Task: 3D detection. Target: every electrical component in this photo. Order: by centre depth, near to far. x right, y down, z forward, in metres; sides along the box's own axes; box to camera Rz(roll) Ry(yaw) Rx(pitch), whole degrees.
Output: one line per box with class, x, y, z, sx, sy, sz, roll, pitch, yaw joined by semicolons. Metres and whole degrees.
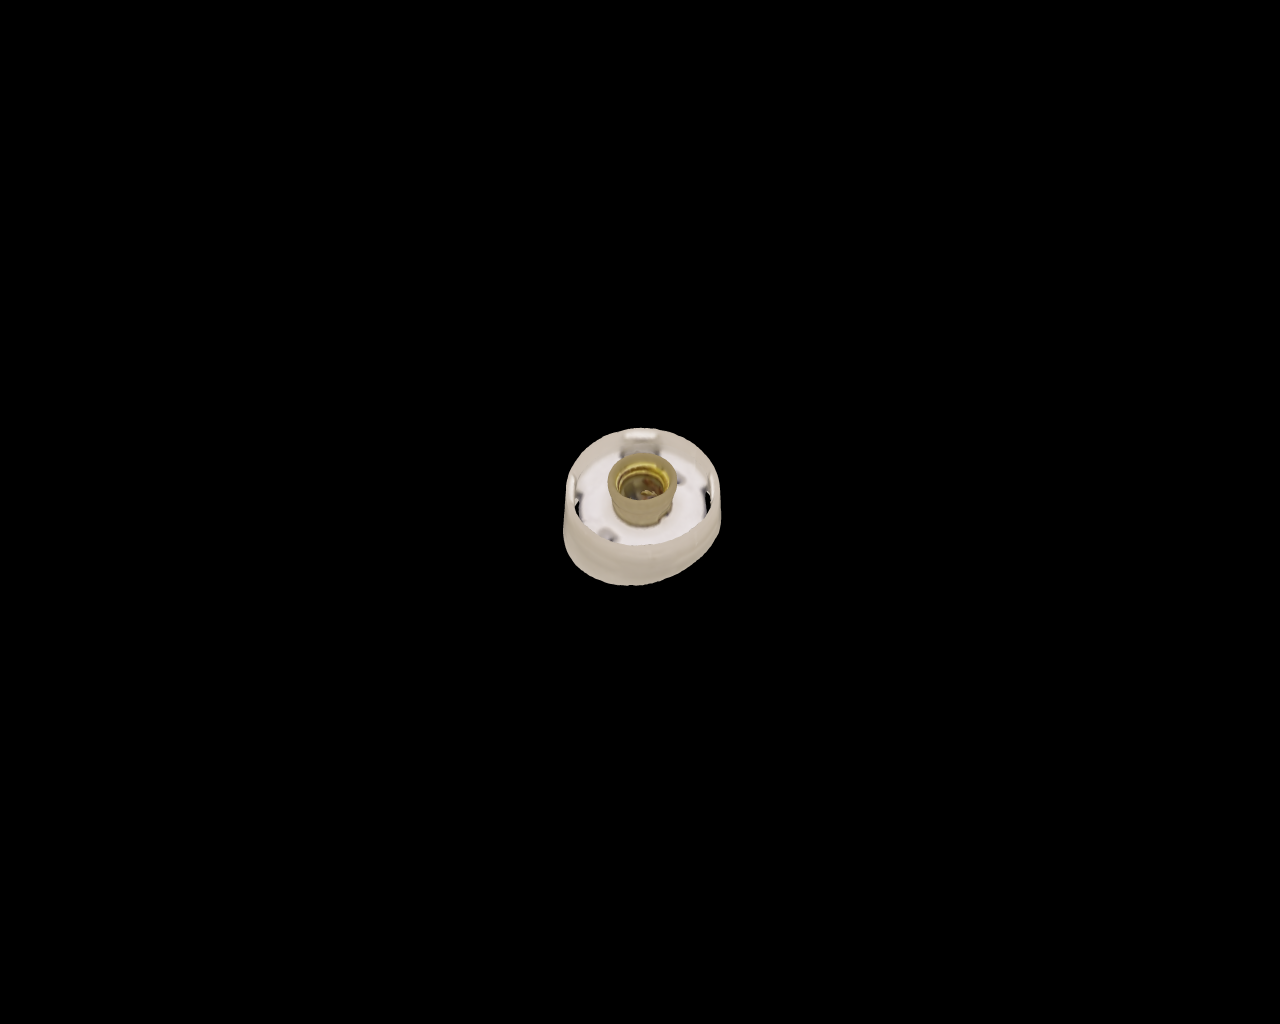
electrical component;0.001;-0.003;0.650;0.099;0.099;0.064;0;-36;0
